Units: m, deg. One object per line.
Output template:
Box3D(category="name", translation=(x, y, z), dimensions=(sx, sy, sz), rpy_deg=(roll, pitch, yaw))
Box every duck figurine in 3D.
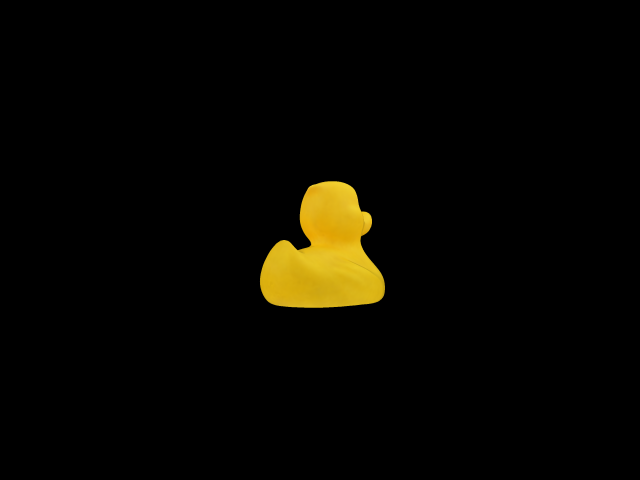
Box3D(category="duck figurine", translation=(0.004, 0.001, 0.400), dimensions=(0.077, 0.086, 0.105), rpy_deg=(0, 0, 40))
